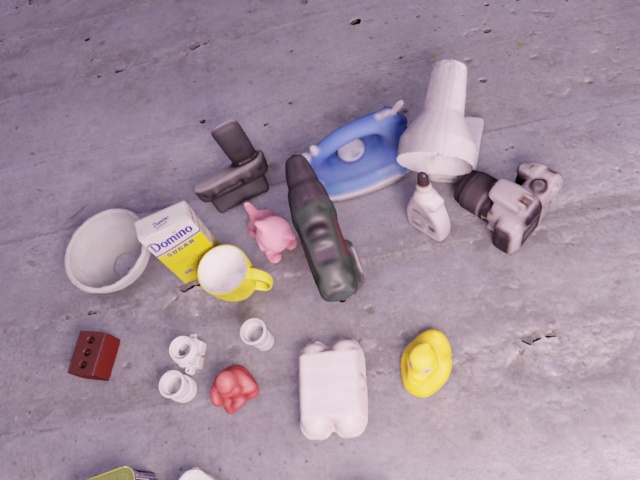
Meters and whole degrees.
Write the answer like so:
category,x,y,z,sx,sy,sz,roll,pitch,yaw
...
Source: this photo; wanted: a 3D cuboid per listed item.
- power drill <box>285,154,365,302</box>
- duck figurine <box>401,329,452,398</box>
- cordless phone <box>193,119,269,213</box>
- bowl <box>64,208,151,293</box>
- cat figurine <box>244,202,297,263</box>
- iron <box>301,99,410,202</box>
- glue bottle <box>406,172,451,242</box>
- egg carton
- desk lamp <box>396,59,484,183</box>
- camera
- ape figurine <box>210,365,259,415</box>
category,x,y,z,sx,sy,sz,roll,pitch,yaw
power drill,0.008,0.003,0.909,0.075,0.209,0.229,-21,62,4
duck figurine,0.157,0.178,0.858,0.077,0.086,0.105,19,71,22
cordless phone,-0.179,-0.143,1.039,0.147,0.185,0.094,-31,62,-2
bowl,-0.382,0.030,1.070,0.167,0.075,0.167,-5,64,12
cat figurine,-0.090,-0.019,0.995,0.067,0.118,0.127,-39,62,-6
iron,0.049,-0.155,1.012,0.258,0.142,0.118,-25,62,1
glue bottle,0.171,-0.060,0.918,0.078,0.173,0.037,37,79,26
egg carton,0.020,0.228,0.878,0.107,0.069,0.150,-9,63,10
desk lamp,0.204,-0.176,0.942,0.117,0.214,0.203,8,67,18
camera,0.300,-0.075,0.934,0.136,0.101,0.143,35,78,26
ape figurine,-0.140,0.231,0.904,0.077,0.092,0.076,-1,65,14
